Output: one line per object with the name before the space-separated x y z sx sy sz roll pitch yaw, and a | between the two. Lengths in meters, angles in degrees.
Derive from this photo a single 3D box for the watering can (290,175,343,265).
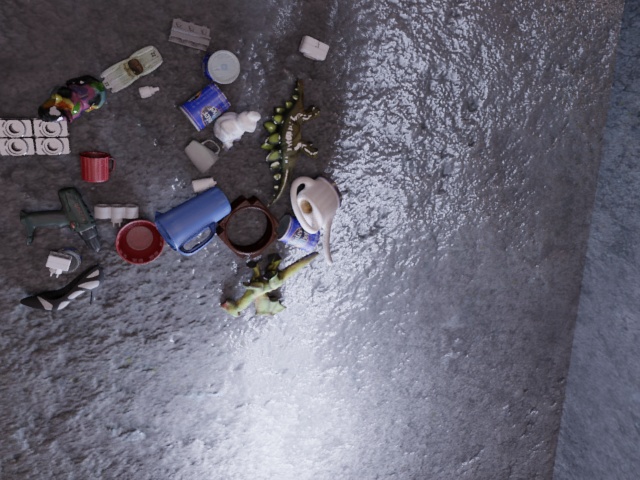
watering can | 0.006 -0.097 1.930 0.228 0.103 0.343 -47 118 -39

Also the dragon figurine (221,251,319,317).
dragon figurine | -0.185 0.192 2.005 0.412 0.124 0.237 -15 128 -16

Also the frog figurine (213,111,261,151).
frog figurine | -0.283 -0.395 1.740 0.123 0.157 0.139 53 46 2
